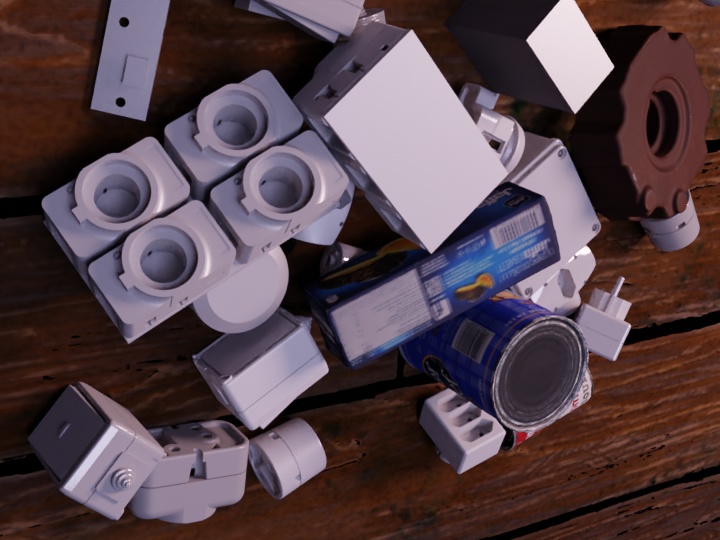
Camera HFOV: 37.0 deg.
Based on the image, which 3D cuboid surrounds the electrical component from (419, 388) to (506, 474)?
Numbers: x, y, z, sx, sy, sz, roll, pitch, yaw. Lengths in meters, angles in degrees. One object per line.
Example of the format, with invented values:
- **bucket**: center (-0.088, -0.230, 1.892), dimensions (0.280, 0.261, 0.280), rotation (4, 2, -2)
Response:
- **electrical component**: center (0.091, 0.155, 0.999), dimensions (0.047, 0.065, 0.076), rotation (-23, 148, -25)

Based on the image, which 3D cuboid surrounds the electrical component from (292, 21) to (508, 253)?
- **electrical component**: center (0.030, -0.100, 0.806), dimensions (0.089, 0.062, 0.150), rotation (-46, 126, -7)

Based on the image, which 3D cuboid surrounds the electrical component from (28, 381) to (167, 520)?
- **electrical component**: center (-0.192, 0.131, 0.779), dimensions (0.061, 0.096, 0.061), rotation (41, 83, -36)

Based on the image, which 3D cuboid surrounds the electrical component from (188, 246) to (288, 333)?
- **electrical component**: center (-0.100, 0.004, 0.821), dimensions (0.080, 0.051, 0.080), rotation (-12, 113, -29)

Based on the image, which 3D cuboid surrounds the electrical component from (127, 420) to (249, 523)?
- **electrical component**: center (-0.140, 0.160, 0.851), dimensions (0.095, 0.054, 0.059), rotation (-3, 109, -32)

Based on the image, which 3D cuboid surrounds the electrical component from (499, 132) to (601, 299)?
- **electrical component**: center (0.147, -0.048, 0.961), dimensions (0.109, 0.056, 0.108), rotation (-42, 125, -14)

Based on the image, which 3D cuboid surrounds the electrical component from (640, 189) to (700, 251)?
- **electrical component**: center (0.306, -0.052, 1.066), dimensions (0.055, 0.055, 0.047), rotation (-45, 129, -12)

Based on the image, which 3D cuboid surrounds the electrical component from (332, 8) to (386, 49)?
- **electrical component**: center (0.002, -0.167, 0.830), dimensions (0.043, 0.043, 0.081), rotation (-23, 119, -25)

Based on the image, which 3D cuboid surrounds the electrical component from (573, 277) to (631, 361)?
- **electrical component**: center (0.235, 0.041, 1.030), dimensions (0.075, 0.047, 0.083), rotation (-66, 172, 4)

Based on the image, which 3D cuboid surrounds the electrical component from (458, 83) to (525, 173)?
- **electrical component**: center (0.101, -0.110, 0.908), dimensions (0.057, 0.058, 0.078), rotation (20, 95, -34)

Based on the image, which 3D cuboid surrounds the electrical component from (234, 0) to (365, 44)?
- **electrical component**: center (-0.050, -0.206, 0.770), dimensions (0.096, 0.062, 0.061), rotation (15, 99, -36)

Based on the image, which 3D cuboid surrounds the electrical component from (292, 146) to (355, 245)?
- **electrical component**: center (-0.048, -0.064, 0.835), dimensions (0.079, 0.043, 0.077), rotation (8, 103, -34)

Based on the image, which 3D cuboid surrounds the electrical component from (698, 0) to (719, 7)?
- **electrical component**: center (0.321, -0.289, 0.964), dimensions (0.064, 0.099, 0.099), rotation (13, 100, -29)

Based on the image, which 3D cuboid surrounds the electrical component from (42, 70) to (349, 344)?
- **electrical component**: center (-0.113, -0.048, 0.754), dimensions (0.186, 0.060, 0.105), rotation (-34, 84, -18)

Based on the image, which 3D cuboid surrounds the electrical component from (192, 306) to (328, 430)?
- **electrical component**: center (-0.072, 0.073, 0.858), dimensions (0.096, 0.062, 0.061), rotation (-37, 123, -17)

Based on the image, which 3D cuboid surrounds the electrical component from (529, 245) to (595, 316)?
- **electrical component**: center (0.186, 0.018, 1.019), dimensions (0.077, 0.043, 0.079), rotation (-40, 128, -15)

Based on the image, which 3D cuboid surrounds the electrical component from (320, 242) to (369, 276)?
- **electrical component**: center (0.000, 0.000, 0.892), dimensions (0.065, 0.044, 0.044), rotation (15, 98, -32)

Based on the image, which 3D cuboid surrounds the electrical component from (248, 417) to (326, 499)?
- **electrical component**: center (-0.061, 0.156, 0.902), dimensions (0.047, 0.055, 0.055), rotation (-27, 120, -27)
